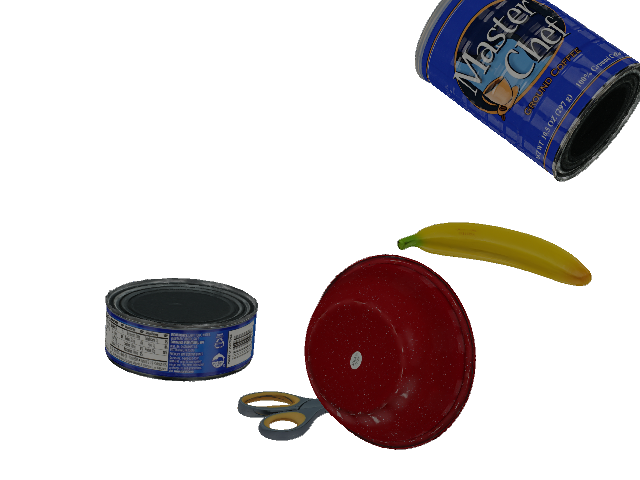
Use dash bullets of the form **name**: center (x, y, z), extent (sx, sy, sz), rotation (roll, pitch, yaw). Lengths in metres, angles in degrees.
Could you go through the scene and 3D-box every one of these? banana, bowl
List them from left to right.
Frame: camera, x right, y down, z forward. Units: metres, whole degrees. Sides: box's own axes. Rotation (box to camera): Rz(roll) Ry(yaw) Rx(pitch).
- **bowl**: center (0.042, 0.093, 0.864), extent (0.162, 0.162, 0.055), rotation (0, 1, 36)
- **banana**: center (0.183, 0.013, 1.103), extent (0.198, 0.037, 0.069), rotation (9, 35, 18)

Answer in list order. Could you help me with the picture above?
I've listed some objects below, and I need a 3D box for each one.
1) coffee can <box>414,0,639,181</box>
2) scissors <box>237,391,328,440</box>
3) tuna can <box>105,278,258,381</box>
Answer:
- **coffee can**: center (0.156, -0.126, 0.798), extent (0.140, 0.103, 0.102), rotation (42, 19, 23)
- **scissors**: center (0.009, 0.195, 1.200), extent (0.201, 0.016, 0.096), rotation (2, 22, -9)
- **tuna can**: center (-0.079, 0.049, 0.605), extent (0.086, 0.034, 0.086), rotation (5, 14, -1)
